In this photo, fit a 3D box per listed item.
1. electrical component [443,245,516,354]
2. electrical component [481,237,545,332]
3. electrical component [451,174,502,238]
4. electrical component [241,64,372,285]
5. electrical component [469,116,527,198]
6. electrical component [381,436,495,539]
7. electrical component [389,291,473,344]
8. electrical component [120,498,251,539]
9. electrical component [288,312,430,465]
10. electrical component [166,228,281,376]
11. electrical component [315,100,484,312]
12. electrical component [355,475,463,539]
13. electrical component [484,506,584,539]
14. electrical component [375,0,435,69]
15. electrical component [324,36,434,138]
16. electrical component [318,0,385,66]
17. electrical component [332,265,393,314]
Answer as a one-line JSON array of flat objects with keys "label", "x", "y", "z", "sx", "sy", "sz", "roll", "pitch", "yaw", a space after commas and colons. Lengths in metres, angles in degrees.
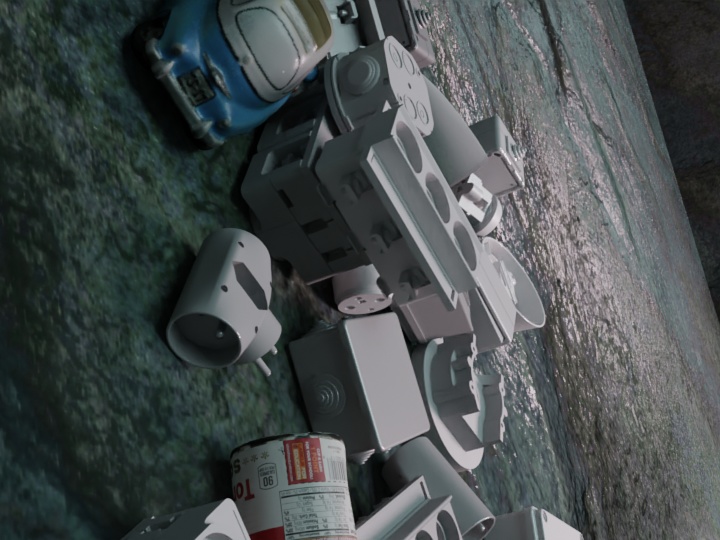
[{"label": "electrical component", "x": 0.091, "y": 0.026, "z": 0.956, "sx": 0.096, "sy": 0.062, "sz": 0.061, "roll": 59, "pitch": 26, "yaw": -24}, {"label": "electrical component", "x": 0.132, "y": 0.017, "z": 1.047, "sx": 0.099, "sy": 0.064, "sz": 0.099, "roll": 46, "pitch": 34, "yaw": -44}, {"label": "electrical component", "x": 0.105, "y": -0.063, "z": 1.046, "sx": 0.055, "sy": 0.066, "sz": 0.048, "roll": 35, "pitch": 69, "yaw": -31}, {"label": "electrical component", "x": -0.028, "y": -0.073, "z": 0.776, "sx": 0.089, "sy": 0.062, "sz": 0.150, "roll": 56, "pitch": 28, "yaw": -30}, {"label": "electrical component", "x": 0.122, "y": -0.110, "z": 1.081, "sx": 0.061, "sy": 0.096, "sz": 0.061, "roll": 50, "pitch": 31, "yaw": -39}, {"label": "electrical component", "x": 0.054, "y": 0.172, "z": 0.776, "sx": 0.077, "sy": 0.043, "sz": 0.079, "roll": 48, "pitch": -28, "yaw": 29}, {"label": "electrical component", "x": 0.052, "y": -0.009, "z": 0.872, "sx": 0.108, "sy": 0.056, "sz": 0.108, "roll": 59, "pitch": 21, "yaw": -66}, {"label": "electrical component", "x": -0.068, "y": 0.194, "z": 0.493, "sx": 0.150, "sy": 0.062, "sz": 0.089, "roll": 68, "pitch": 24, "yaw": -6}, {"label": "electrical component", "x": -0.001, "y": 0.080, "z": 0.738, "sx": 0.100, "sy": 0.048, "sz": 0.099, "roll": -4, "pitch": 76, "yaw": -65}, {"label": "electrical component", "x": -0.072, "y": 0.028, "z": 0.631, "sx": 0.079, "sy": 0.043, "sz": 0.077, "roll": 56, "pitch": 28, "yaw": -30}, {"label": "electrical component", "x": 0.026, "y": -0.038, "z": 0.708, "sx": 0.121, "sy": 0.063, "sz": 0.078, "roll": 58, "pitch": 27, "yaw": -26}, {"label": "electrical component", "x": 0.017, "y": 0.187, "z": 0.678, "sx": 0.121, "sy": 0.063, "sz": 0.078, "roll": -15, "pitch": 86, "yaw": -66}, {"label": "electrical component", "x": 0.155, "y": 0.269, "z": 0.916, "sx": 0.109, "sy": 0.056, "sz": 0.108, "roll": 39, "pitch": 39, "yaw": -50}, {"label": "electrical component", "x": 0.022, "y": -0.201, "z": 0.937, "sx": 0.061, "sy": 0.096, "sz": 0.061, "roll": 9, "pitch": 64, "yaw": -67}, {"label": "electrical component", "x": 0.013, "y": -0.120, "z": 0.757, "sx": 0.080, "sy": 0.051, "sz": 0.080, "roll": 45, "pitch": 34, "yaw": -44}, {"label": "electrical component", "x": -0.022, "y": -0.197, "z": 0.873, "sx": 0.063, "sy": 0.079, "sz": 0.121, "roll": -8, "pitch": 78, "yaw": -35}, {"label": "electrical component", "x": 0.000, "y": 0.000, "z": 0.803, "sx": 0.045, "sy": 0.045, "sz": 0.055, "roll": 30, "pitch": 47, "yaw": -56}]
